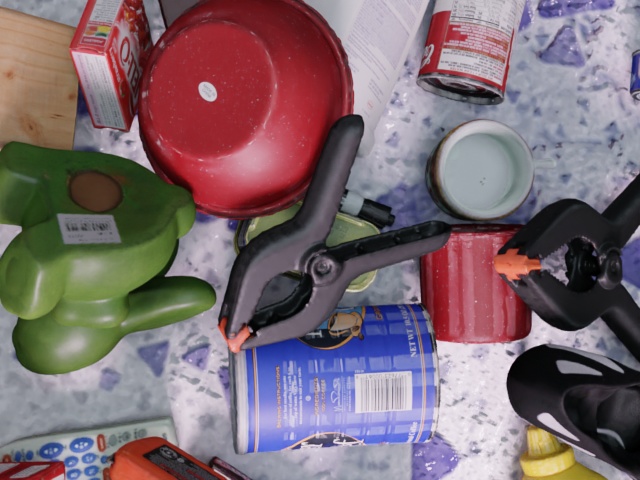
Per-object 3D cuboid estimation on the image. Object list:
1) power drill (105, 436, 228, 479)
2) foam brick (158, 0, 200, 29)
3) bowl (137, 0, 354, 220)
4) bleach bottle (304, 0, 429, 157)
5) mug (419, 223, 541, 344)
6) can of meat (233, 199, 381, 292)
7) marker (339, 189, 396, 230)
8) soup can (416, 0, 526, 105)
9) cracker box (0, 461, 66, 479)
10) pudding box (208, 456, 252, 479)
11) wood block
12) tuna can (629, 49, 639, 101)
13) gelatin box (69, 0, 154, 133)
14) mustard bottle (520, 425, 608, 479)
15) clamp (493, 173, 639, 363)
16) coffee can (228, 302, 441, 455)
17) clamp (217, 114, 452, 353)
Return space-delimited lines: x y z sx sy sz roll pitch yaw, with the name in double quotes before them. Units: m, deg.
"power drill" -0.114 0.247 0.734 0.184 0.057 0.188 29 100 13
"foam brick" -0.088 -0.160 0.786 0.053 0.051 0.078 -14 91 -7
"bowl" -0.062 -0.095 0.710 0.162 0.055 0.162 -1 87 19
"bleach bottle" 0.048 -0.194 0.792 0.068 0.102 0.251 19 77 38
"mug" 0.124 0.030 0.800 0.117 0.093 0.081 -6 96 -43
"can of meat" -0.009 0.002 0.778 0.102 0.084 0.057 19 87 -7
"marker" 0.001 -0.038 0.812 0.121 0.020 0.020 23 86 -6
"soup can" 0.117 -0.160 0.804 0.068 0.068 0.102 14 87 -7
"cracker box" -0.275 0.237 0.714 0.214 0.072 0.164 -4 90 13
"pudding box" -0.059 0.230 0.792 0.113 0.039 0.090 35 88 -3
"wood block" -0.266 -0.112 0.685 0.205 0.091 0.090 6 88 -49
"tuna can" 0.281 -0.125 0.816 0.086 0.086 0.034 5 90 -7
"gelatin box" -0.143 -0.130 0.748 0.030 0.089 0.073 8 59 7
"mustard bottle" 0.193 0.233 0.814 0.096 0.058 0.191 -17 92 -7
"clamp" 0.205 0.029 0.786 0.209 0.036 0.164 -7 94 -42
"coffee can" 0.006 0.099 0.769 0.140 0.103 0.103 -2 90 -8
"clamp" -0.005 0.001 0.703 0.171 0.039 0.120 -36 112 -6
